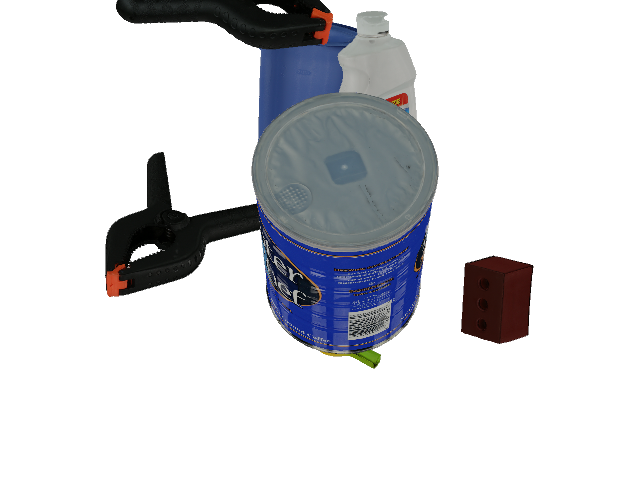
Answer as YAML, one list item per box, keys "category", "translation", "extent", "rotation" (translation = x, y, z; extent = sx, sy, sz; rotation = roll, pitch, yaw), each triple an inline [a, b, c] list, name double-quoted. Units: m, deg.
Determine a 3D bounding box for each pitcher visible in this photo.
- category: "pitcher"
  translation: [-0.007, -0.142, 1.312]
  extent: [0.144, 0.243, 0.149]
  rotation: [-6, 26, -24]

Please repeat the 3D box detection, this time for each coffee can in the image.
- category: "coffee can"
  translation: [0.014, -0.006, 0.643]
  extent: [0.103, 0.103, 0.140]
  rotation: [0, -30, 1]

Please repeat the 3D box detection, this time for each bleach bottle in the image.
- category: "bleach bottle"
  translation: [0.045, -0.096, 1.050]
  extent: [0.102, 0.251, 0.068]
  rotation: [-10, 24, -17]

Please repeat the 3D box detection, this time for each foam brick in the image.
- category: "foam brick"
  translation: [0.182, 0.061, 1.103]
  extent: [0.051, 0.078, 0.053]
  rotation: [-14, 20, -43]

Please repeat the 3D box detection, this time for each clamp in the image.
- category: "clamp"
  translation: [-0.150, -0.016, 1.036]
  extent: [0.165, 0.036, 0.209]
  rotation: [25, 40, 23]
- category: "clamp"
  translation: [-0.071, -0.210, 0.878]
  extent: [0.171, 0.120, 0.039]
  rotation: [14, -26, -5]

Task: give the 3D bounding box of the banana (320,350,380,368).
- category: "banana"
  translation: [0.012, 0.022, 0.868]
  extent: [0.069, 0.197, 0.037]
  rotation: [9, -40, -8]
